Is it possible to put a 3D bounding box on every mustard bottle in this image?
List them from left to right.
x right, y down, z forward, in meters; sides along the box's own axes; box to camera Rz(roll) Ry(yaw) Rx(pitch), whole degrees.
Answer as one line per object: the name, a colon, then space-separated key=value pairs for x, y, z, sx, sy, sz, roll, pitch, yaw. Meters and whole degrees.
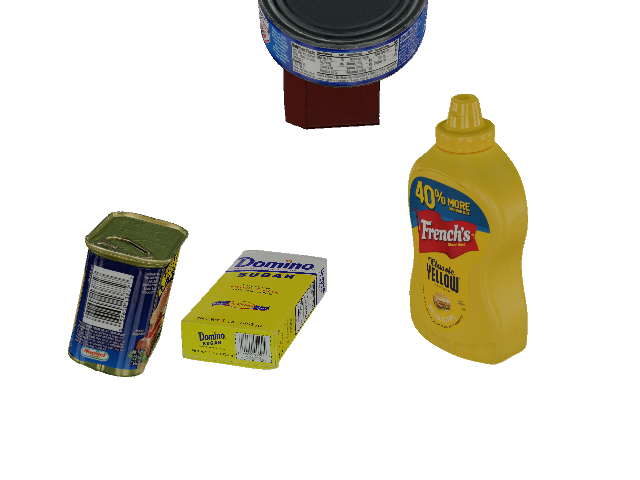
mustard bottle: x=0.105 y=-0.012 z=0.765 sx=0.058 sy=0.192 sz=0.096 roll=-21 pitch=31 yaw=-31

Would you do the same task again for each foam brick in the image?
foam brick: x=0.010 y=-0.134 z=0.992 sx=0.078 sy=0.051 sz=0.053 roll=-6 pitch=18 yaw=-23

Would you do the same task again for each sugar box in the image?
sugar box: x=-0.060 y=0.062 z=1.039 sx=0.093 sy=0.048 sz=0.176 roll=6 pitch=26 yaw=14

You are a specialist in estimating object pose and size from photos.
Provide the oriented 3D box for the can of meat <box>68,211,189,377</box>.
can of meat: x=-0.131 y=0.035 z=0.723 sx=0.057 sy=0.084 sz=0.102 roll=14 pitch=14 yaw=-2

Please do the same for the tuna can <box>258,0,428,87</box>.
tuna can: x=0.011 y=-0.118 z=0.532 sx=0.086 sy=0.086 sz=0.034 roll=0 pitch=-31 yaw=1
